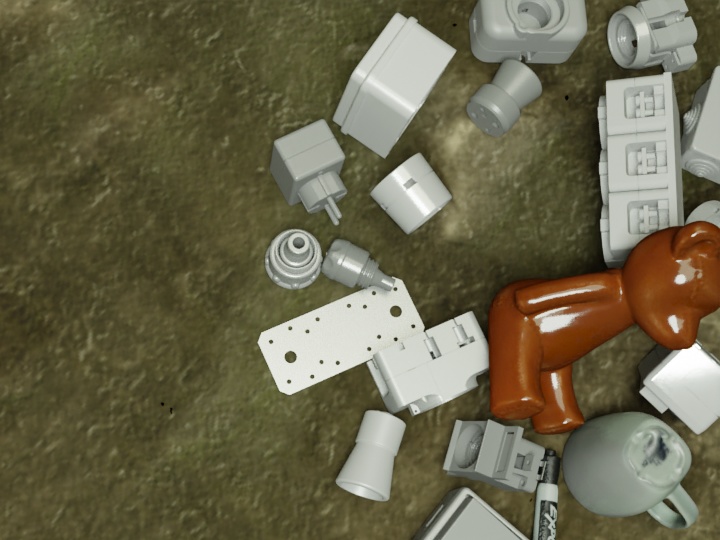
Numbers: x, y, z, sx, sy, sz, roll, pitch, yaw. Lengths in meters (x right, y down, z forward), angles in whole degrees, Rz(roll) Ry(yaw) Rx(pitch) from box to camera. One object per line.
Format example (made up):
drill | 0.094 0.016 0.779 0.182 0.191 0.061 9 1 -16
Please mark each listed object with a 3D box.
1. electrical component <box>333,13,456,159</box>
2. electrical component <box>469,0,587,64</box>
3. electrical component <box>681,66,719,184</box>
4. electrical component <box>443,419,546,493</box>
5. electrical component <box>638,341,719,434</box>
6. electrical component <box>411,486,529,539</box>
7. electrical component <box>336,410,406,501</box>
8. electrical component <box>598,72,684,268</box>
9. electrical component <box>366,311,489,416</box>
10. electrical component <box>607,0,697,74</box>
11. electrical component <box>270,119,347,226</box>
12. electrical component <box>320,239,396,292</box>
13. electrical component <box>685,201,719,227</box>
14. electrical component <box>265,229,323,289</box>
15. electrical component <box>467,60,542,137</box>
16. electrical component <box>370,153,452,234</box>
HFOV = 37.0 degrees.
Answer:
electrical component | 0.026 -0.152 0.899 0.057 0.113 0.078 34 73 -1
electrical component | 0.151 -0.222 0.963 0.095 0.059 0.053 -1 75 -8
electrical component | 0.340 -0.122 0.969 0.100 0.048 0.099 22 73 -2
electrical component | 0.108 0.149 0.852 0.064 0.081 0.042 26 71 -24
electrical component | 0.268 0.090 0.886 0.062 0.096 0.061 44 101 5
electrical component | 0.094 0.222 0.833 0.096 0.061 0.061 40 73 4
electrical component | 0.012 0.145 0.854 0.044 0.044 0.065 21 68 -2
electrical component | 0.240 -0.078 0.916 0.062 0.089 0.150 -4 73 20
electrical component | 0.060 0.080 0.873 0.089 0.050 0.055 -23 79 -14
electrical component | 0.264 -0.214 0.979 0.057 0.058 0.078 -15 78 -15
electrical component | -0.036 -0.073 0.892 0.047 0.065 0.076 -27 80 -14
electrical component | 0.000 0.000 0.895 0.061 0.035 0.035 26 73 -4
electrical component | 0.308 -0.008 0.927 0.044 0.077 0.079 21 113 -35
electrical component | -0.052 -0.013 0.876 0.048 0.062 0.048 2 75 -8
electrical component | 0.127 -0.151 0.948 0.045 0.045 0.055 41 74 4
electrical component | 0.044 -0.063 0.908 0.055 0.055 0.047 -39 87 -16
